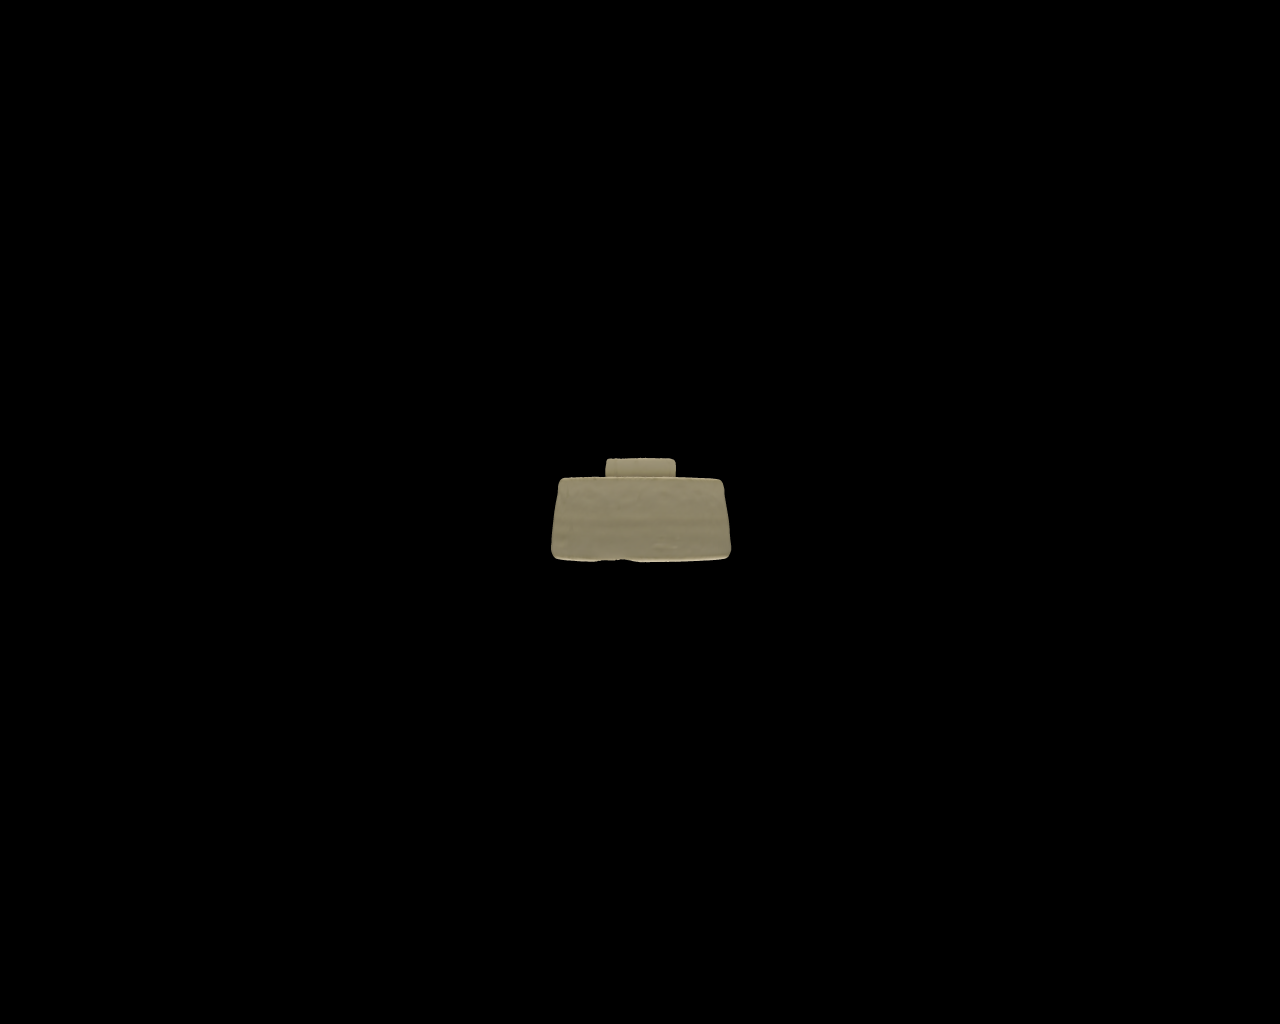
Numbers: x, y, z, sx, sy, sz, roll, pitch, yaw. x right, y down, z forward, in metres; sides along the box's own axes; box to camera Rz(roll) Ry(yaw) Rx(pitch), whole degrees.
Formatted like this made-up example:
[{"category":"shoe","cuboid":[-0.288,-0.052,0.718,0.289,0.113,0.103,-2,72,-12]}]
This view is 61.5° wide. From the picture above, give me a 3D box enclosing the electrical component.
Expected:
[{"category":"electrical component","cuboid":[0.001,-0.003,0.650,0.108,0.060,0.108,0,0,0]}]
